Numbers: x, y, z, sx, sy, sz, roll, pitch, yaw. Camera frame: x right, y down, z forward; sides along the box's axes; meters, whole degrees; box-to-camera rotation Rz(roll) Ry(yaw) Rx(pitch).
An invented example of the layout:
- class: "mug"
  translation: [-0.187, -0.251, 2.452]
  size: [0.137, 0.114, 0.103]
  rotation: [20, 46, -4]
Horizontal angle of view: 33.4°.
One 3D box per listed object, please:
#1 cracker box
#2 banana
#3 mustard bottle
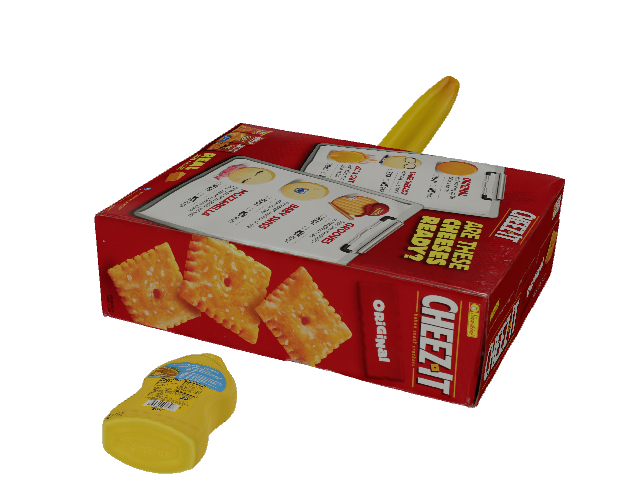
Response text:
- class: "cracker box"
  translation: [0.010, 0.004, 0.594]
  size: [0.214, 0.072, 0.164]
  rotation: [12, 28, 21]
- class: "banana"
  translation: [0.061, -0.068, 0.983]
  size: [0.037, 0.197, 0.070]
  rotation: [40, -13, -6]
- class: "mustard bottle"
  translation: [-0.137, 0.161, 1.069]
  size: [0.096, 0.058, 0.191]
  rotation: [7, 20, 13]
